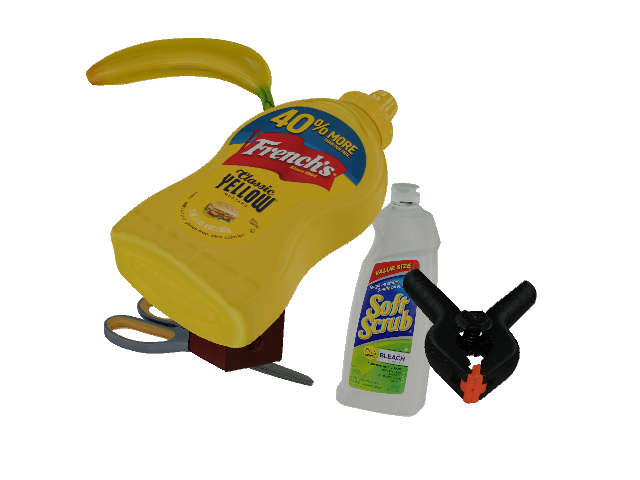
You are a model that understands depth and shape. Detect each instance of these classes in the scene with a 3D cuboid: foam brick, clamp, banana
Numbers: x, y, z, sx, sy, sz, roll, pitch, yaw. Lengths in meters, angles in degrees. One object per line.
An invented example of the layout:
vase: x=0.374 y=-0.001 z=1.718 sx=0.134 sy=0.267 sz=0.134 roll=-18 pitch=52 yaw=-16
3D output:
foam brick: x=-0.060 y=0.047 z=0.774 sx=0.052 sy=0.078 sz=0.051 roll=-7 pitch=17 yaw=-38
clamp: x=0.139 y=0.077 z=0.918 sx=0.120 sy=0.039 sz=0.171 roll=-3 pitch=33 yaw=-1
banana: x=-0.127 y=-0.167 z=1.023 sx=0.198 sy=0.037 sz=0.069 roll=9 pitch=45 yaw=18

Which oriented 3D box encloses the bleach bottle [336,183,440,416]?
bleach bottle: x=0.076 y=0.062 z=1.170 sx=0.103 sy=0.251 sz=0.068 roll=8 pitch=15 yaw=19

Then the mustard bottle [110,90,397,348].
mustard bottle: x=-0.018 y=-0.028 z=0.598 sx=0.096 sy=0.058 sz=0.191 roll=29 pitch=54 yaw=26

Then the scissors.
scissors: x=-0.100 y=0.090 z=0.999 sx=0.202 sy=0.016 sz=0.096 roll=10 pitch=29 yaw=3
